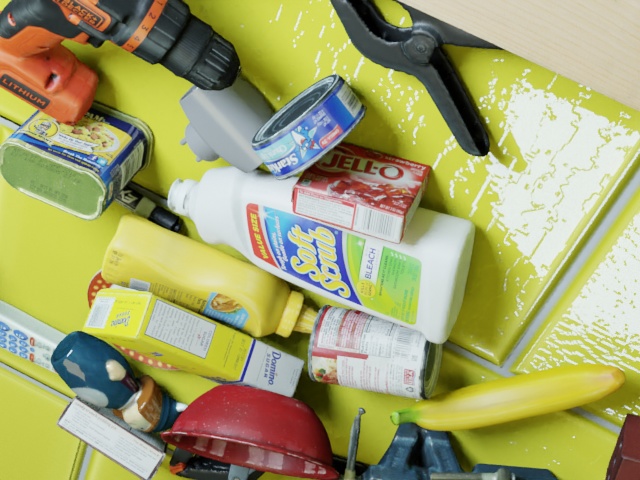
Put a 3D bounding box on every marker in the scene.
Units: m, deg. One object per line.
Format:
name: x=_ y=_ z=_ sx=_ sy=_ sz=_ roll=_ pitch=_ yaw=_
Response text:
marker: x=-0.175 y=-0.041 z=0.941 sx=0.121 sy=0.020 sz=0.020 roll=31 pitch=132 yaw=-1

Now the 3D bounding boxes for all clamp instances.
clamp: x=-0.063 y=0.210 z=1.075 sx=0.210 sy=0.036 sz=0.164 roll=-28 pitch=110 yaw=34
clamp: x=0.076 y=-0.132 z=0.745 sx=0.171 sy=0.039 sz=0.120 roll=28 pitch=127 yaw=6

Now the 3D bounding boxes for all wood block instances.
wood block: x=0.136 y=-0.171 z=0.651 sx=0.206 sy=0.090 sz=0.091 roll=25 pitch=132 yaw=4

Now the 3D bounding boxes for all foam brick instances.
foam brick: x=0.273 y=0.195 z=0.901 sx=0.051 sy=0.053 sz=0.078 roll=15 pitch=130 yaw=13

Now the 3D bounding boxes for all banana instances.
banana: x=0.162 y=0.136 z=0.898 sx=0.198 sy=0.069 sz=0.037 roll=-17 pitch=88 yaw=21

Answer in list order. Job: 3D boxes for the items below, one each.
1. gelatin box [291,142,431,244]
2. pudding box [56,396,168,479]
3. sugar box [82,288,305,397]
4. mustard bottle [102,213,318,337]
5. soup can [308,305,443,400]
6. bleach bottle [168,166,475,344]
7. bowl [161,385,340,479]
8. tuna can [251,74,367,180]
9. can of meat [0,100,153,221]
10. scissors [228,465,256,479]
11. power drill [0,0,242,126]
gelatin box: x=0.031 y=-0.040 z=0.813 sx=0.089 sy=0.073 sz=0.030 roll=17 pitch=130 yaw=12
pudding box: x=-0.213 y=0.201 z=1.104 sx=0.113 sy=0.039 sz=0.090 roll=31 pitch=175 yaw=-4
sugar box: x=-0.108 y=0.093 z=0.933 sx=0.176 sy=0.048 sz=0.094 roll=31 pitch=161 yaw=-36
mustard bottle: x=-0.090 y=0.039 z=0.926 sx=0.191 sy=0.058 sz=0.096 roll=22 pitch=157 yaw=-5
soup can: x=0.048 y=0.096 z=0.915 sx=0.102 sy=0.068 sz=0.068 roll=8 pitch=128 yaw=18
bleach bottle: x=-0.006 y=0.001 z=0.869 sx=0.251 sy=0.068 sz=0.103 roll=16 pitch=126 yaw=15
bowl: x=-0.056 y=0.167 z=0.943 sx=0.162 sy=0.055 sz=0.162 roll=12 pitch=161 yaw=4
tuna can: x=-0.009 y=-0.084 z=0.788 sx=0.086 sy=0.086 sz=0.033 roll=-27 pitch=110 yaw=37
can of meat: x=-0.203 y=-0.071 z=0.887 sx=0.102 sy=0.083 sz=0.057 roll=22 pitch=132 yaw=6
scissors: x=-0.062 y=0.232 z=1.055 sx=0.096 sy=0.016 sz=0.202 roll=8 pitch=124 yaw=12
power drill: x=-0.169 y=-0.148 z=0.791 sx=0.184 sy=0.057 sz=0.188 roll=34 pitch=150 yaw=-22
